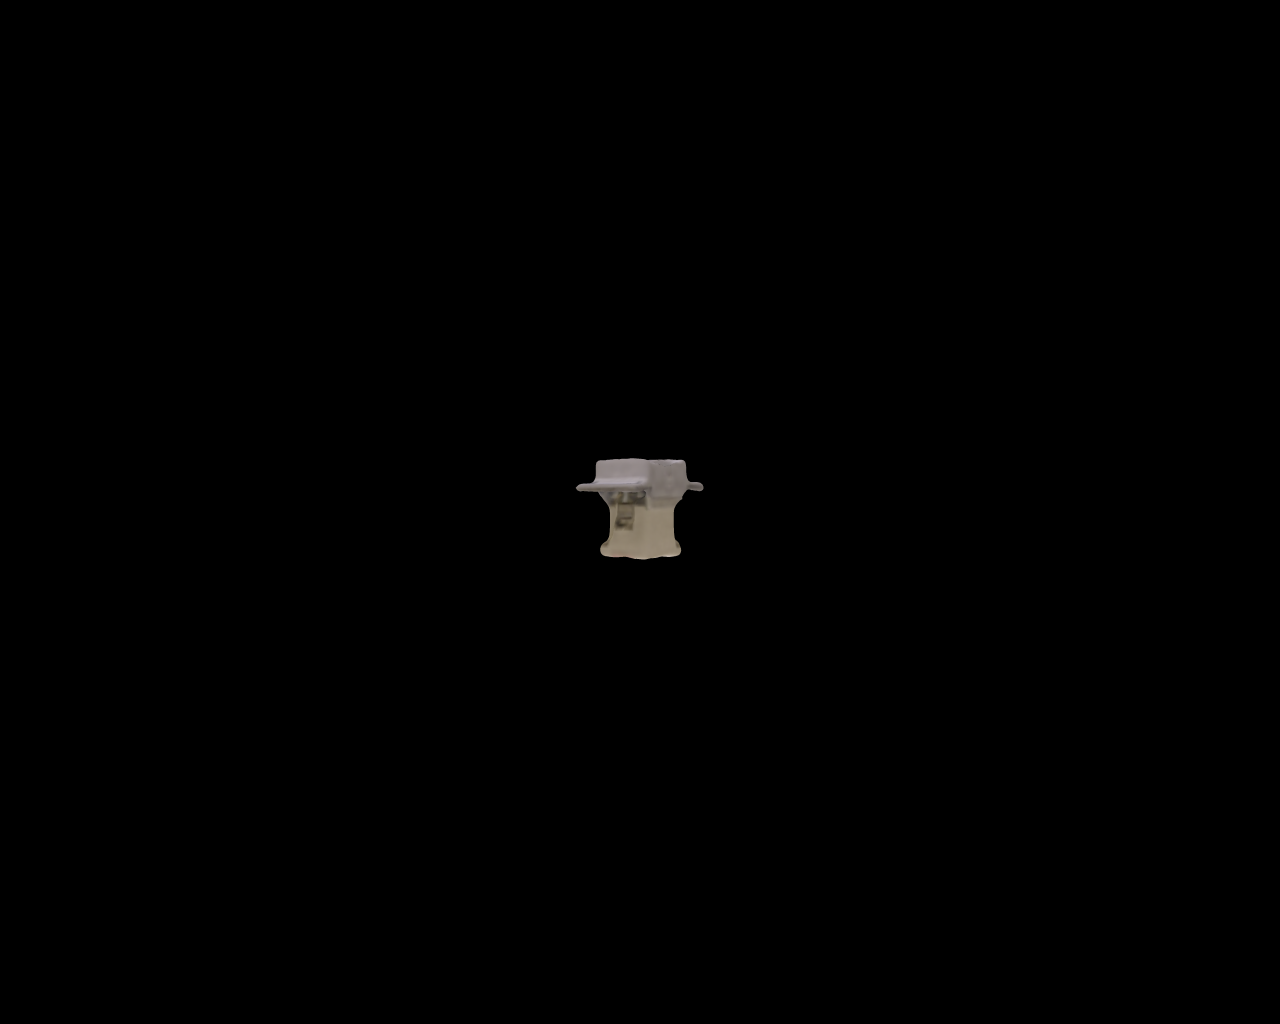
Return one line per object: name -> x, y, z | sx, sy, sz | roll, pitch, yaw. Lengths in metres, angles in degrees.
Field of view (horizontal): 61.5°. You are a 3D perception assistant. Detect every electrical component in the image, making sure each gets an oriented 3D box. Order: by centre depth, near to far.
electrical component -> 0.001, -0.003, 0.650 | 0.042, 0.063, 0.081 | 2, 3, 36
